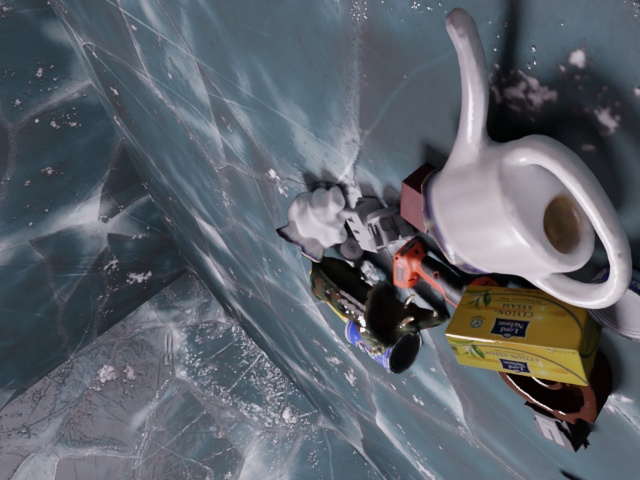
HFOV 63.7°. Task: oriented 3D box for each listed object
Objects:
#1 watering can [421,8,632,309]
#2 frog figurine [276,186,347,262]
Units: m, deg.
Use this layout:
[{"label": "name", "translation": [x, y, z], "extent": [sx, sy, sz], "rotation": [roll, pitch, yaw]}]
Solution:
[{"label": "watering can", "translation": [0.193, -0.066, 0.569], "extent": [0.346, 0.105, 0.223], "rotation": [55, 158, -8]}, {"label": "frog figurine", "translation": [0.003, -0.052, 1.035], "extent": [0.139, 0.123, 0.156], "rotation": [49, 123, 28]}]
